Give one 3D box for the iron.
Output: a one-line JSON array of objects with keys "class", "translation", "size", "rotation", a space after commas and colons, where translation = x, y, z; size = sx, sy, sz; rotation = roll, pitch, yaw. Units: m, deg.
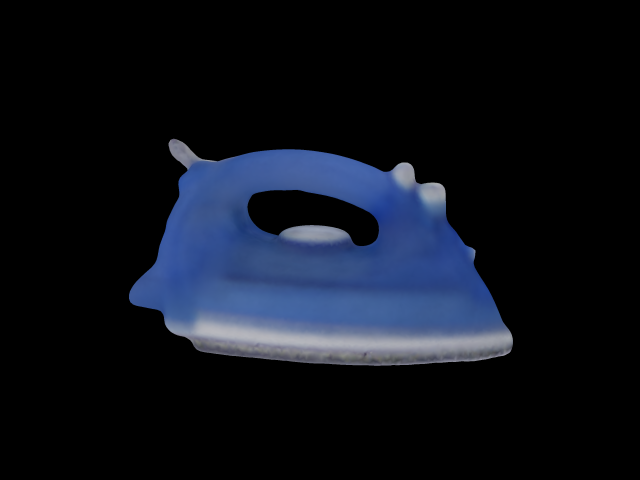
[{"class": "iron", "translation": [0.004, 0.001, 0.400], "size": [0.258, 0.141, 0.119], "rotation": [2, 11, 12]}]
